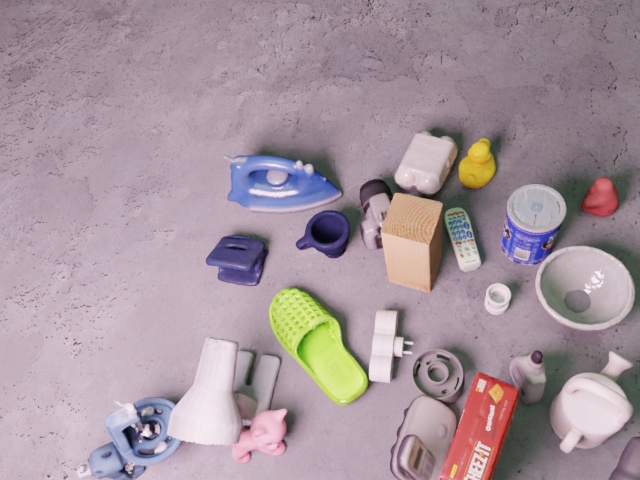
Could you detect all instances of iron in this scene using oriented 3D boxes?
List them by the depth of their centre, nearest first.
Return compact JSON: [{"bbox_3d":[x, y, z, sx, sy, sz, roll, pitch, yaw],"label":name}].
[{"bbox_3d":[-0.086,-0.141,1.260,0.257,0.142,0.118,3,62,13],"label":"iron"}]

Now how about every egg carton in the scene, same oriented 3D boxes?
[{"bbox_3d":[0.234,-0.168,1.253,0.107,0.069,0.150,18,67,20],"label":"egg carton"}]

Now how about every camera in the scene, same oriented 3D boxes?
[{"bbox_3d":[0.143,-0.069,1.198,0.143,0.101,0.136,-17,60,2],"label":"camera"}]

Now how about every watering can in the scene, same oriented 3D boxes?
[{"bbox_3d":[0.433,0.255,0.907,0.100,0.194,0.173,11,64,17],"label":"watering can"}]

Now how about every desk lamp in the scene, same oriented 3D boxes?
[{"bbox_3d":[-0.167,0.268,1.008,0.117,0.214,0.203,6,63,15],"label":"desk lamp"}]

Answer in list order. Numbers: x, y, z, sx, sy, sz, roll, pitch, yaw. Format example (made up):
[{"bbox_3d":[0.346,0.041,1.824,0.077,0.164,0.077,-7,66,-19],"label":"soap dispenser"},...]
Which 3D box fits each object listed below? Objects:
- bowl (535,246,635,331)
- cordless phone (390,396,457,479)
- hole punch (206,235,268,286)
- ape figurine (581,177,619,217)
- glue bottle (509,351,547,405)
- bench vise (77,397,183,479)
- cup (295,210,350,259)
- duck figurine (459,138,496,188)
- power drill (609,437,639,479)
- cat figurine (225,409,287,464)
[{"bbox_3d":[0.479,0.098,1.054,0.167,0.075,0.167,-5,61,9],"label":"bowl"},{"bbox_3d":[0.166,0.321,0.929,0.094,0.185,0.148,13,65,18],"label":"cordless phone"},{"bbox_3d":[-0.176,0.033,1.211,0.108,0.091,0.101,7,63,15],"label":"hole punch"},{"bbox_3d":[0.557,-0.092,1.134,0.078,0.092,0.076,-27,60,-4],"label":"ape figurine"},{"bbox_3d":[0.352,0.218,0.956,0.037,0.173,0.078,-16,59,3],"label":"glue bottle"},{"bbox_3d":[-0.328,0.354,0.989,0.121,0.220,0.207,37,74,27],"label":"bench vise"},{"bbox_3d":[0.011,0.004,1.188,0.118,0.095,0.091,-26,60,-4],"label":"cup"},{"bbox_3d":[0.337,-0.169,1.224,0.077,0.086,0.105,20,67,21],"label":"duck figurine"},{"bbox_3d":[0.415,0.407,0.818,0.075,0.209,0.230,16,66,19],"label":"power drill"},{"bbox_3d":[-0.109,0.343,1.011,0.127,0.118,0.067,-16,59,3],"label":"cat figurine"}]
